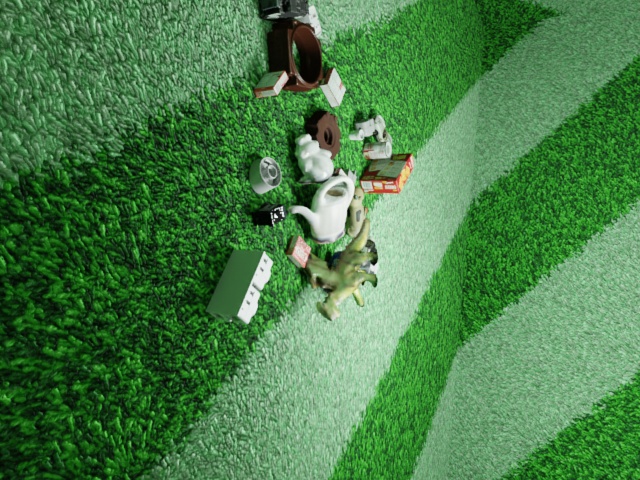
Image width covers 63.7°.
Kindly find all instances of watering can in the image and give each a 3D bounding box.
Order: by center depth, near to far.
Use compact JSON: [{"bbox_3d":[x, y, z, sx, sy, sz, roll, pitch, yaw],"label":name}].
[{"bbox_3d":[0.005,-0.085,1.690,0.353,0.105,0.219,-33,136,-45],"label":"watering can"}]

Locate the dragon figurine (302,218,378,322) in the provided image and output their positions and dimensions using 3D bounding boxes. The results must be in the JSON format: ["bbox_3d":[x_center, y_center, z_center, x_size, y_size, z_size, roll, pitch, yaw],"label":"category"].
[{"bbox_3d":[0.062,0.085,1.730,0.242,0.120,0.420,12,57,-16],"label":"dragon figurine"}]

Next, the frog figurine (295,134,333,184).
[{"bbox_3d":[-0.018,-0.266,1.668,0.139,0.124,0.156,-25,126,-37],"label":"frog figurine"}]
